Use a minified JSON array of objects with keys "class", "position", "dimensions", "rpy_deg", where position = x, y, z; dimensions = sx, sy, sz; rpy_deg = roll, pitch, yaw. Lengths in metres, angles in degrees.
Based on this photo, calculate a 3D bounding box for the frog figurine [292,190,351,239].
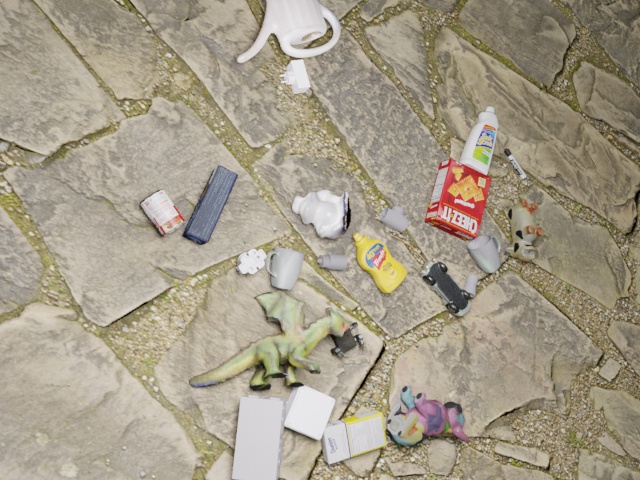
[{"class":"frog figurine","position":[0.004,-0.072,1.437],"dimensions":[0.159,0.123,0.137],"rpy_deg":[0,90,14]}]

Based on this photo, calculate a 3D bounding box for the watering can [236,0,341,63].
[{"class":"watering can","position":[-0.102,-0.622,1.469],"dimensions":[0.350,0.103,0.225],"rpy_deg":[-19,88,-25]}]

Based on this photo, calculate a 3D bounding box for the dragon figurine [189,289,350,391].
[{"class":"dragon figurine","position":[-0.122,0.248,1.324],"dimensions":[0.410,0.119,0.248],"rpy_deg":[-1,60,-5]}]
